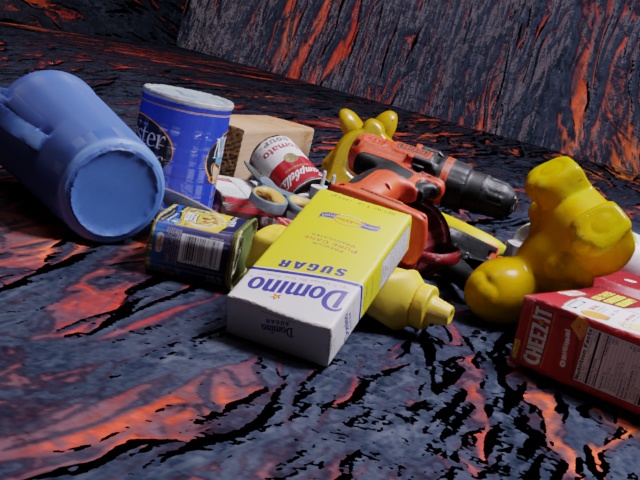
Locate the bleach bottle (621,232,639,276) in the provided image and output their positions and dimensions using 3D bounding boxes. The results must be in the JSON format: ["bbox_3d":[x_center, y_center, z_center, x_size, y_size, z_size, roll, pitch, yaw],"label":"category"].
[{"bbox_3d":[0.365,0.019,1.264,0.251,0.068,0.102,28,14,1],"label":"bleach bottle"}]

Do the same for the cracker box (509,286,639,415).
[{"bbox_3d":[0.298,0.108,0.927,0.214,0.072,0.163,21,13,36],"label":"cracker box"}]

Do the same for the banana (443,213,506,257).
[{"bbox_3d":[0.173,-0.010,1.417,0.069,0.037,0.198,29,0,-42],"label":"banana"}]

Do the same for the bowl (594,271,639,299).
[{"bbox_3d":[0.333,0.070,1.170,0.162,0.055,0.162,13,12,-3],"label":"bowl"}]

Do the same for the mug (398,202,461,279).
[{"bbox_3d":[0.090,0.007,1.121,0.117,0.093,0.081,18,18,27],"label":"mug"}]

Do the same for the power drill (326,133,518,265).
[{"bbox_3d":[0.093,-0.040,1.056,0.184,0.057,0.187,19,26,15],"label":"power drill"}]

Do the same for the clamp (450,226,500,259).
[{"bbox_3d":[0.119,-0.015,1.330,0.210,0.036,0.165,21,-3,-9],"label":"clamp"}]

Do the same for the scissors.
[{"bbox_3d":[-0.046,-0.058,1.272,0.096,0.016,0.202,17,15,-8],"label":"scissors"}]

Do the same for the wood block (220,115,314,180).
[{"bbox_3d":[-0.101,-0.125,1.511,0.090,0.091,0.205,18,14,24],"label":"wood block"}]

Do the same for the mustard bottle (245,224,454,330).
[{"bbox_3d":[0.033,0.039,0.985,0.192,0.058,0.096,18,1,23],"label":"mustard bottle"}]

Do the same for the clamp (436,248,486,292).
[{"bbox_3d":[0.150,0.029,1.202,0.172,0.039,0.120,16,6,42],"label":"clamp"}]

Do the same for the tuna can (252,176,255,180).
[{"bbox_3d":[-0.052,-0.068,1.439,0.086,0.034,0.086,12,12,-3],"label":"tuna can"}]

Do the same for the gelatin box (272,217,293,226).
[{"bbox_3d":[-0.008,0.001,1.181,0.073,0.030,0.089,7,13,-23],"label":"gelatin box"}]

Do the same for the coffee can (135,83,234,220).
[{"bbox_3d":[-0.161,-0.096,1.199,0.103,0.140,0.103,12,12,-3],"label":"coffee can"}]

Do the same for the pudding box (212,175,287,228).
[{"bbox_3d":[-0.100,-0.047,1.287,0.089,0.039,0.114,9,15,-28],"label":"pudding box"}]

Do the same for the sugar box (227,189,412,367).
[{"bbox_3d":[0.003,0.026,0.895,0.093,0.048,0.176,17,36,18],"label":"sugar box"}]

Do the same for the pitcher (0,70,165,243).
[{"bbox_3d":[-0.261,-0.091,1.106,0.149,0.145,0.243,-18,28,-24],"label":"pitcher"}]

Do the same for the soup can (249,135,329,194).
[{"bbox_3d":[-0.037,-0.078,1.349,0.068,0.069,0.102,2,36,-40],"label":"soup can"}]

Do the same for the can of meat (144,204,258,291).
[{"bbox_3d":[-0.111,0.004,1.004,0.084,0.057,0.102,12,12,5],"label":"can of meat"}]
